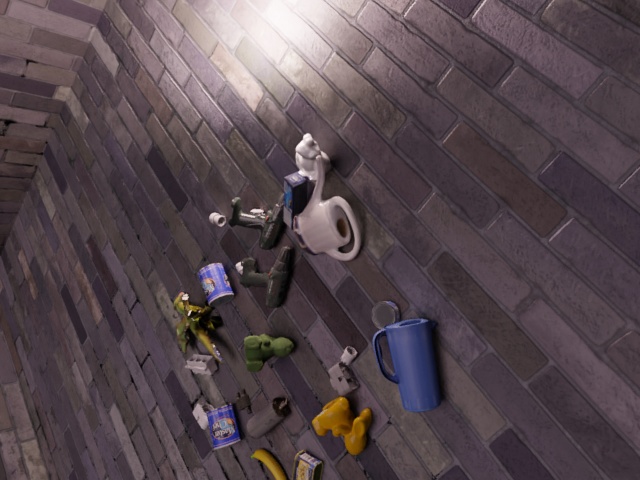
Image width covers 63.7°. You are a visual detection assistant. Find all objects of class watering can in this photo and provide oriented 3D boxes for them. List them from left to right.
[{"bbox_3d":[0.005,-0.084,1.678,0.222,0.347,0.105,-23,-179,35],"label":"watering can"}]

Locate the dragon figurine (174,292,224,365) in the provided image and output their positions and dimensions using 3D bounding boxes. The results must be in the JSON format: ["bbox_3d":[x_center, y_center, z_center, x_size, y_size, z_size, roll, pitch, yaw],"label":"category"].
[{"bbox_3d":[-0.513,0.374,2.108,0.122,0.418,0.238,0,141,-39],"label":"dragon figurine"}]

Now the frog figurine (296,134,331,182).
[{"bbox_3d":[-0.027,-0.281,1.705,0.123,0.139,0.156,-18,121,-27],"label":"frog figurine"}]
